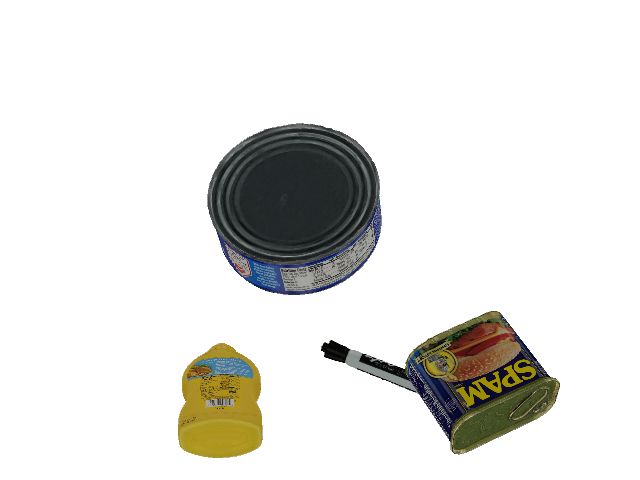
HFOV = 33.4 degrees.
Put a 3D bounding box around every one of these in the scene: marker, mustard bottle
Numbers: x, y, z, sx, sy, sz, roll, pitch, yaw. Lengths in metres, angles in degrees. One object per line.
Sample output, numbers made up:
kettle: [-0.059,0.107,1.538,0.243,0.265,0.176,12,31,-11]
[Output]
marker: [0.058,0.129,1.082,0.121,0.020,0.020,21,4,12]
mustard bottle: [-0.120,0.182,1.288,0.096,0.058,0.191,-3,27,-3]

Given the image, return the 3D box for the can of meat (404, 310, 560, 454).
can of meat: [0.132,0.116,0.890,0.102,0.084,0.057,-22,-38,-16]

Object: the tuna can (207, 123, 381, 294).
tuna can: [-0.012,-0.016,0.539,0.086,0.086,0.034,0,-34,8]
